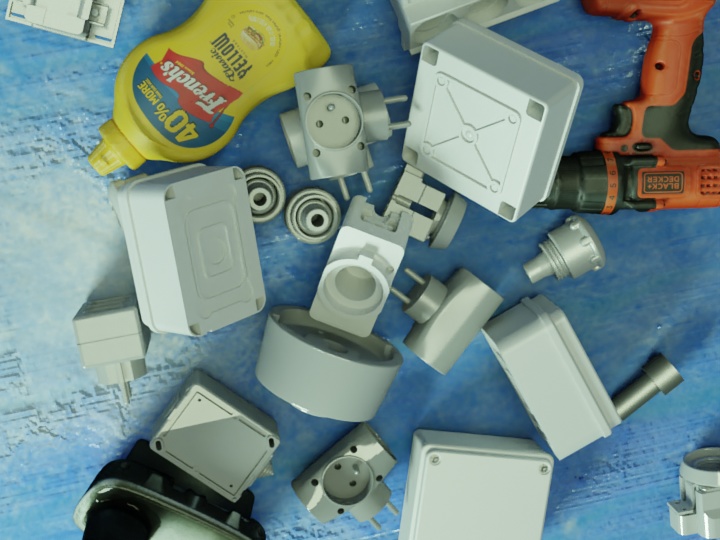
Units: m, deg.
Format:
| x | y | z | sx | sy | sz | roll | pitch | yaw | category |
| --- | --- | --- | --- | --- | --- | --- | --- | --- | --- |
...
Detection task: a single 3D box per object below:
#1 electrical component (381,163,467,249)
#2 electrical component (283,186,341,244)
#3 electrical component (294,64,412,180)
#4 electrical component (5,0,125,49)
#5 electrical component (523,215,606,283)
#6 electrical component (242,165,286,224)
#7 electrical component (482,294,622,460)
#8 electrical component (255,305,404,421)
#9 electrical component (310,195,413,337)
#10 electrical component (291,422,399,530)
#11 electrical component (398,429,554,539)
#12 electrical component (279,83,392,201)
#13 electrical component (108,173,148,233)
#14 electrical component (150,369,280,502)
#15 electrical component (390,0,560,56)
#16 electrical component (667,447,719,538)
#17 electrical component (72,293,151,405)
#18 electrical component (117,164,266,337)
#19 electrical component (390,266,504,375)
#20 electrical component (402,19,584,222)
| x | y | z | sx | sy | sz | roll | pitch | yaw | category |
| --- | --- | --- | --- | --- | --- | --- | --- | --- | --- |
| 0.050 | -0.046 | 0.839 | 0.055 | 0.048 | 0.066 | 25 | 95 | -3 | electrical component |
| -0.036 | -0.041 | 0.819 | 0.043 | 0.062 | 0.043 | -1 | 99 | -8 | electrical component |
| -0.003 | -0.109 | 0.775 | 0.079 | 0.044 | 0.077 | -10 | 96 | -6 | electrical component |
| -0.202 | -0.229 | 0.767 | 0.079 | 0.063 | 0.121 | 14 | 97 | -10 | electrical component |
| 0.161 | -0.012 | 0.860 | 0.062 | 0.048 | 0.048 | -29 | 101 | 5 | electrical component |
| -0.077 | -0.056 | 0.810 | 0.043 | 0.062 | 0.043 | -1 | 99 | -8 | electrical component |
| 0.151 | 0.083 | 0.855 | 0.057 | 0.078 | 0.113 | -30 | 101 | 1 | electrical component |
| -0.028 | 0.076 | 0.817 | 0.108 | 0.108 | 0.060 | 19 | 102 | -10 | electrical component |
| 0.000 | 0.000 | 0.812 | 0.050 | 0.055 | 0.089 | 21 | 124 | -2 | electrical component |
| -0.001 | 0.175 | 0.865 | 0.077 | 0.044 | 0.079 | -40 | 102 | 0 | electrical component |
| 0.092 | 0.191 | 0.874 | 0.109 | 0.056 | 0.108 | 6 | 98 | -9 | electrical component |
| -0.013 | -0.093 | 0.823 | 0.077 | 0.044 | 0.079 | -19 | 101 | -4 | electrical component |
| -0.156 | -0.053 | 0.811 | 0.062 | 0.048 | 0.048 | -24 | 101 | -16 | electrical component |
| -0.107 | 0.130 | 0.835 | 0.096 | 0.061 | 0.061 | 36 | 92 | -11 | electrical component |
| 0.083 | -0.217 | 0.803 | 0.121 | 0.078 | 0.063 | -21 | 72 | -4 | electrical component |
| 0.299 | 0.185 | 0.901 | 0.078 | 0.058 | 0.057 | -9 | 103 | -6 | electrical component |
| -0.183 | 0.063 | 0.813 | 0.047 | 0.065 | 0.076 | -11 | 100 | -6 | electrical component |
| -0.121 | -0.015 | 0.776 | 0.078 | 0.057 | 0.113 | -23 | 110 | -44 | electrical component |
| 0.060 | 0.029 | 0.851 | 0.079 | 0.044 | 0.077 | 37 | 92 | -11 | electrical component |
| 0.094 | -0.109 | 0.784 | 0.109 | 0.056 | 0.108 | 33 | 137 | 23 | electrical component |
